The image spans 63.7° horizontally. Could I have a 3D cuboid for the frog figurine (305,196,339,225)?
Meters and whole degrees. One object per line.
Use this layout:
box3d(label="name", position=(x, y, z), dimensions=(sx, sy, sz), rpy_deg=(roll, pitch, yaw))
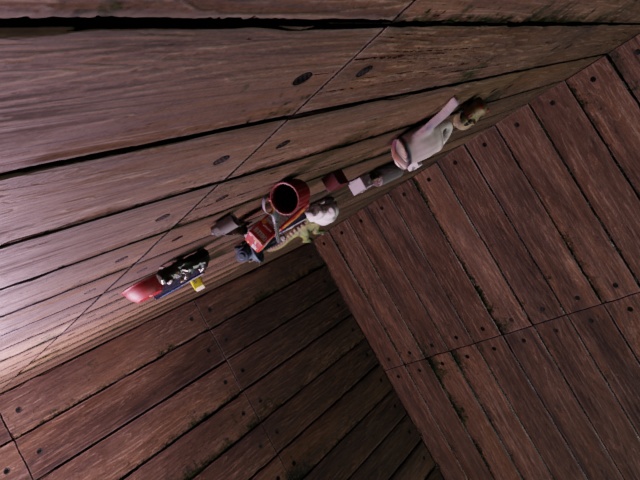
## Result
box3d(label="frog figurine", position=(0.007, -0.113, 2.236), dimensions=(0.137, 0.121, 0.162), rpy_deg=(-10, -165, 21))

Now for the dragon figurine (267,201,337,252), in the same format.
box3d(label="dragon figurine", position=(-0.075, -0.078, 2.545), dimensions=(0.415, 0.123, 0.237), rpy_deg=(-30, 160, -26))

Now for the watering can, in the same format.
box3d(label="watering can", position=(0.350, -0.348, 1.727), dimensions=(0.225, 0.105, 0.342), rpy_deg=(-28, 163, -6))
